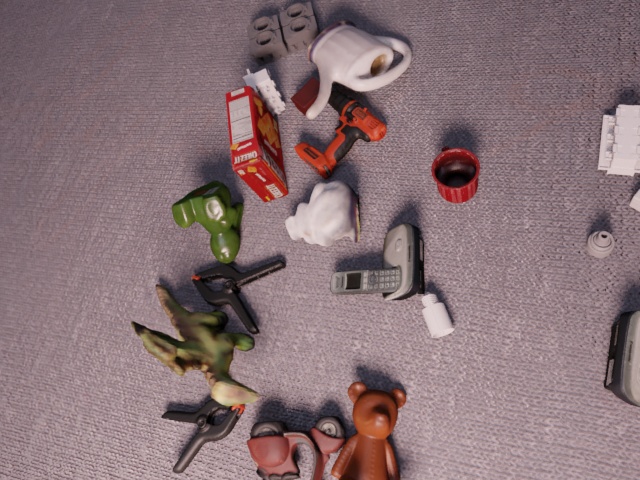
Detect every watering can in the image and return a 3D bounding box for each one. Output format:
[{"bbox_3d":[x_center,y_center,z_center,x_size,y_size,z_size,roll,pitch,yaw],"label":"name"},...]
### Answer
[{"bbox_3d":[0.053,-0.409,1.210,0.351,0.101,0.227,-33,57,-23],"label":"watering can"}]

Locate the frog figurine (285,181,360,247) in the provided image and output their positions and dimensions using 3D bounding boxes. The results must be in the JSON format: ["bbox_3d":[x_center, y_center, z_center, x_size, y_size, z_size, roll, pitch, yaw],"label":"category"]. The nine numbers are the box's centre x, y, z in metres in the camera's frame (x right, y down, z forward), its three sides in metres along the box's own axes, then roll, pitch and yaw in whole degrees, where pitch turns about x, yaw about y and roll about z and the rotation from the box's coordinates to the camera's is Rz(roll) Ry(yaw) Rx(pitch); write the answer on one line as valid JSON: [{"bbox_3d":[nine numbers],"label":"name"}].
[{"bbox_3d":[0.003,-0.054,1.078,0.159,0.122,0.138,-3,85,5],"label":"frog figurine"}]

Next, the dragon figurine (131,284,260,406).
[{"bbox_3d":[-0.258,0.185,0.986,0.414,0.239,0.122,33,86,26],"label":"dragon figurine"}]
